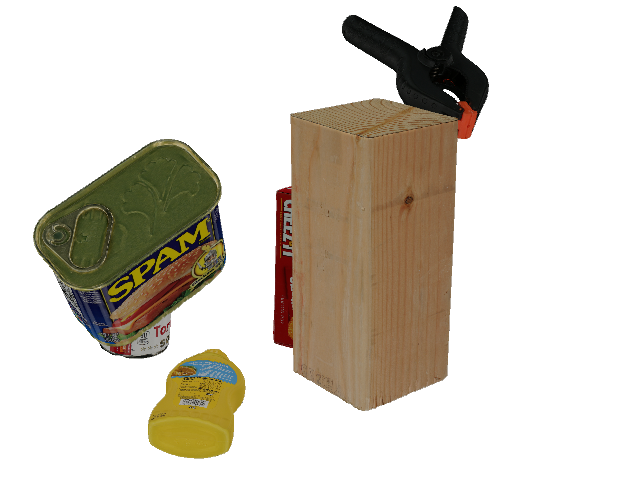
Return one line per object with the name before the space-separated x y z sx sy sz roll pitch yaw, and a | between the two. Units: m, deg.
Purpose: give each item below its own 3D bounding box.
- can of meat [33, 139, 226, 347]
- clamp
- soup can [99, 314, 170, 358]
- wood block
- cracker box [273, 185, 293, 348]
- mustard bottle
can of meat | -0.103 0.005 0.608 0.102 0.057 0.084 -37 -23 -18
clamp | 0.087 -0.152 0.932 0.120 0.039 0.171 -6 43 -5
soup can | -0.172 0.050 0.991 0.068 0.102 0.068 6 21 -2
wood block | 0.039 0.008 0.797 0.090 0.206 0.090 -15 25 -36
cracker box | 0.030 0.012 1.144 0.072 0.164 0.213 8 15 28
mustard bottle | -0.141 0.185 1.287 0.096 0.058 0.191 4 24 4
